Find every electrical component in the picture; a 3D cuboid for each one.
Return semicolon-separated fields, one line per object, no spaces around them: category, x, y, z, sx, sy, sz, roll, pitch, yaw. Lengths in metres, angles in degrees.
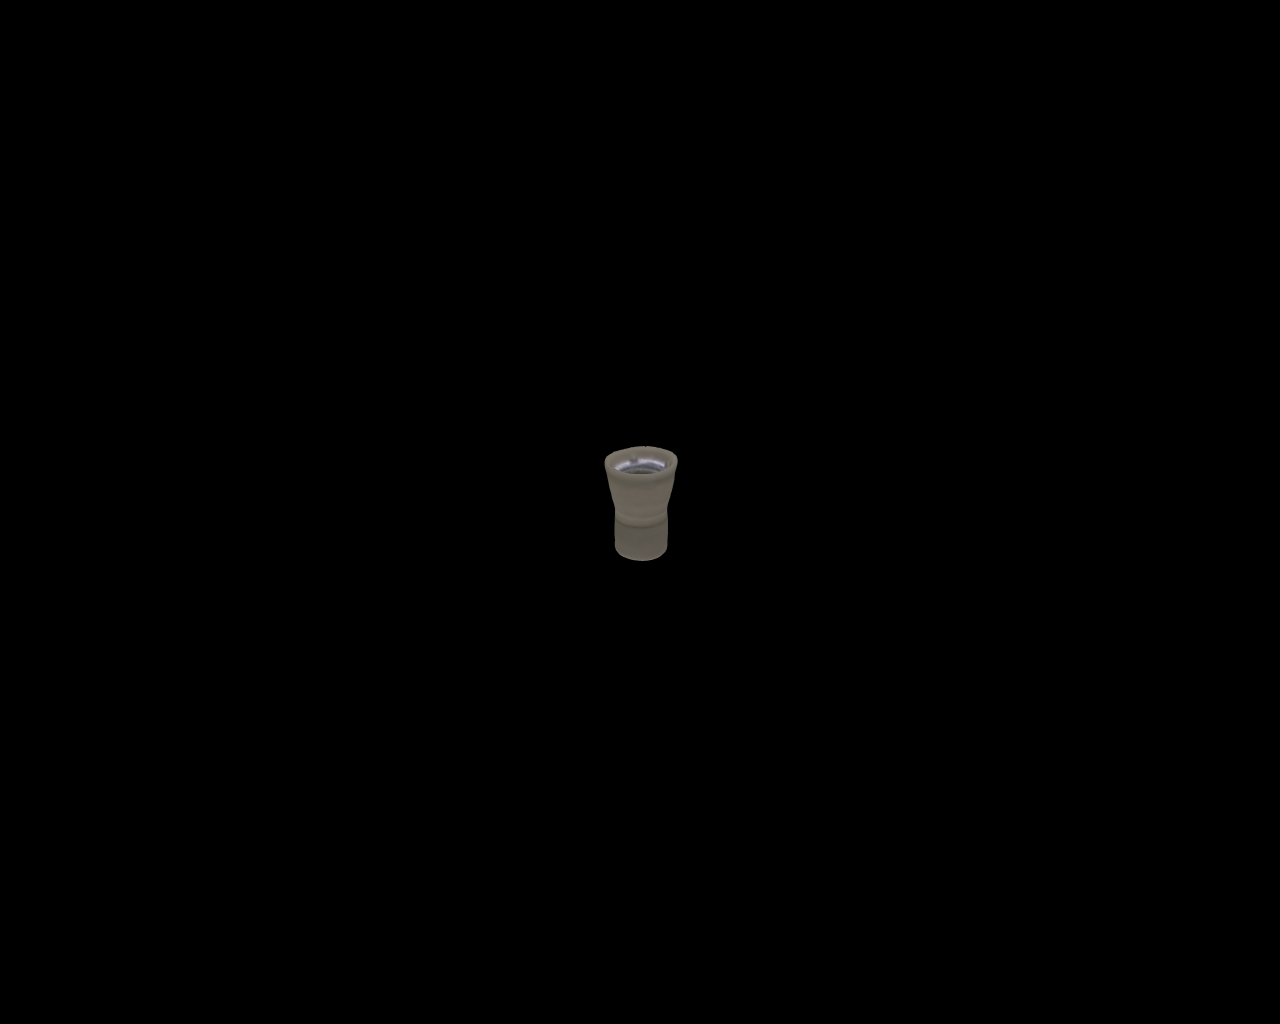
electrical component;0.001;-0.003;0.650;0.044;0.065;0.044;0;27;0
